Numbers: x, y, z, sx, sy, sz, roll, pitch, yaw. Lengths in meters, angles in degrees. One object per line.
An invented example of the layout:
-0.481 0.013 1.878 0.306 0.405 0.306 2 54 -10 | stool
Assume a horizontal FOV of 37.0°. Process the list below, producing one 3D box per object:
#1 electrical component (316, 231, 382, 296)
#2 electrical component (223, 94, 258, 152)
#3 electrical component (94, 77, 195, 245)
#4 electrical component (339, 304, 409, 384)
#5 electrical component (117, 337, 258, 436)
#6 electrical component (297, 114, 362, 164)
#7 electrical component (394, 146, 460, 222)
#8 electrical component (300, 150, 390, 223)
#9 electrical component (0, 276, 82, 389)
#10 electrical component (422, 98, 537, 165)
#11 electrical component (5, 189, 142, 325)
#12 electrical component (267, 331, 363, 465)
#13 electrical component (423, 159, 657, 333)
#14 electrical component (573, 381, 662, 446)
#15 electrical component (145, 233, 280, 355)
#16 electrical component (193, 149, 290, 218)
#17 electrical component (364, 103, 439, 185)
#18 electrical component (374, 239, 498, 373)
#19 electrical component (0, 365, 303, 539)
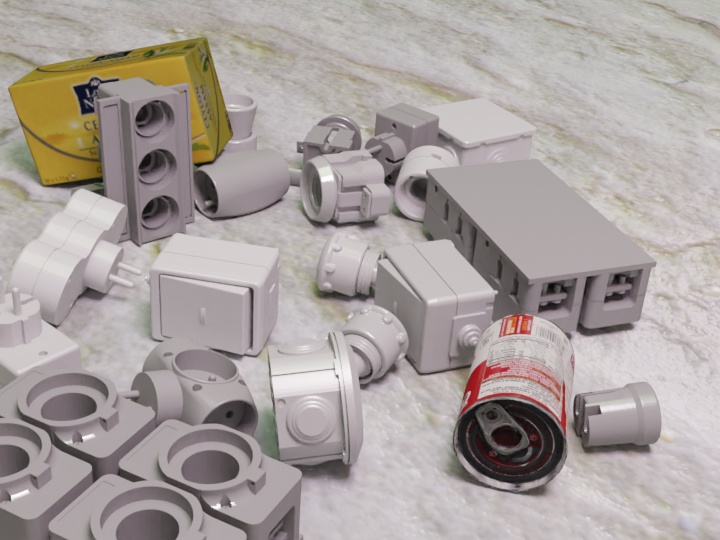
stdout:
0.000 0.000 0.827 0.062 0.048 0.048 17 32 7 | electrical component
-0.121 -0.136 1.034 0.045 0.055 0.045 3 30 -2 | electrical component
-0.180 -0.091 0.883 0.079 0.121 0.063 -19 34 -34 | electrical component
0.001 0.057 0.729 0.048 0.048 0.062 19 40 24 | electrical component
-0.116 0.079 0.665 0.079 0.044 0.077 -2 28 -38 | electrical component
-0.026 -0.117 1.024 0.066 0.048 0.055 10 38 10 | electrical component
0.059 -0.075 0.953 0.055 0.055 0.047 10 35 11 | electrical component
-0.017 -0.071 0.934 0.057 0.058 0.078 -7 32 -24 | electrical component
-0.225 0.040 0.696 0.083 0.075 0.047 27 37 34 | electrical component
0.109 -0.125 1.050 0.100 0.048 0.100 -14 35 -29 | electrical component
-0.200 -0.006 0.804 0.074 0.052 0.138 22 31 -2 | electrical component
-0.028 0.079 0.652 0.051 0.080 0.080 -6 31 -6 | electrical component
0.134 -0.019 0.859 0.105 0.060 0.186 -7 32 -19 | electrical component
0.164 0.094 0.690 0.046 0.040 0.040 -6 31 -5 | electrical component
-0.110 0.018 0.763 0.096 0.061 0.061 9 30 8 | electrical component
-0.116 -0.084 0.956 0.077 0.043 0.079 -21 38 -36 | electrical component
0.030 -0.110 0.997 0.047 0.065 0.077 27 37 33 | electrical component
0.053 0.028 0.765 0.061 0.061 0.096 -8 32 -20 | electrical component
-0.136 0.122 0.581 0.186 0.060 0.105 17 33 22 | electrical component
